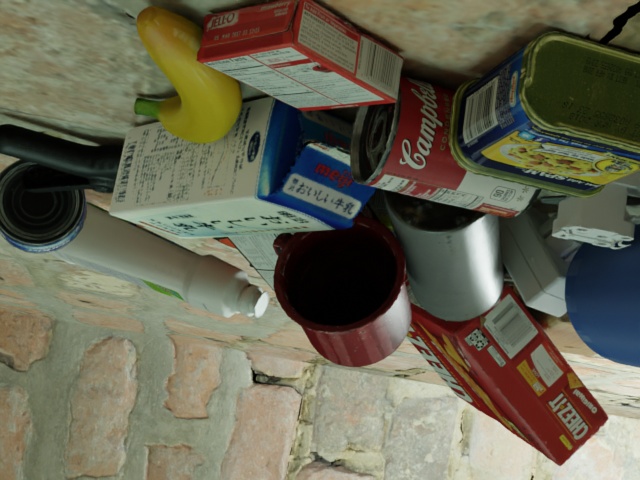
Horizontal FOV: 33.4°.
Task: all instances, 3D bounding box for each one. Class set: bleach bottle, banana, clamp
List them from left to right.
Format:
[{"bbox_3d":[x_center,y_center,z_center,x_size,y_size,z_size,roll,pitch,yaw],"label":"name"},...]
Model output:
[{"bbox_3d":[-0.187,-0.058,0.909,0.171,0.039,0.120,11,170,-8],"label":"clamp"},{"bbox_3d":[-0.163,0.025,1.086,0.251,0.068,0.102,20,173,21],"label":"bleach bottle"},{"bbox_3d":[-0.081,-0.092,0.657,0.069,0.037,0.198,10,169,-9],"label":"banana"}]

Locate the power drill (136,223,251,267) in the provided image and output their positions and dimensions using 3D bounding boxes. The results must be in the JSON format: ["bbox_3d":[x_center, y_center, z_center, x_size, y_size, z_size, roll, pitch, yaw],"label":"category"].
[{"bbox_3d":[-0.058,-0.014,0.985,0.185,0.057,0.187,5,166,38],"label":"power drill"}]

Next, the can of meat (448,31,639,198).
[{"bbox_3d":[0.132,-0.065,0.569,0.102,0.057,0.084,12,167,-15],"label":"can of meat"}]

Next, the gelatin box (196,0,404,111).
[{"bbox_3d":[-0.010,-0.100,0.580,0.073,0.030,0.089,0,166,43],"label":"gelatin box"}]

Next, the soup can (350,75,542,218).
[{"bbox_3d":[0.077,-0.055,0.633,0.102,0.068,0.069,12,169,-17],"label":"soup can"}]

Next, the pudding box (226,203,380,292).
[{"bbox_3d":[-0.005,0.001,0.834,0.114,0.039,0.090,-7,142,27],"label":"pudding box"}]

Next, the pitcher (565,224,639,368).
[{"bbox_3d":[0.266,0.031,0.692,0.149,0.145,0.243,36,170,-7],"label":"pitcher"}]

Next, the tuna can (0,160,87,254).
[{"bbox_3d":[-0.256,-0.032,0.973,0.086,0.086,0.034,11,167,-8],"label":"tuna can"}]

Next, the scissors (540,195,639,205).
[{"bbox_3d":[0.268,-0.024,0.768,0.096,0.016,0.202,18,166,-39],"label":"scissors"}]

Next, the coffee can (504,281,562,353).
[{"bbox_3d":[0.195,0.094,1.200,0.140,0.103,0.102,4,168,24],"label":"coffee can"}]

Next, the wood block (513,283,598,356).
[{"bbox_3d":[0.238,0.049,0.971,0.091,0.090,0.206,8,169,0],"label":"wood block"}]

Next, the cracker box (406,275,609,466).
[{"bbox_3d":[0.150,0.103,0.995,0.164,0.072,0.214,51,172,-17],"label":"cracker box"}]

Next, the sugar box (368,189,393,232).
[{"bbox_3d":[0.047,-0.014,0.923,0.093,0.048,0.176,7,171,13],"label":"sugar box"}]

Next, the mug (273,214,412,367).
[{"bbox_3d":[0.012,0.035,0.770,0.117,0.093,0.081,32,163,27],"label":"mug"}]
